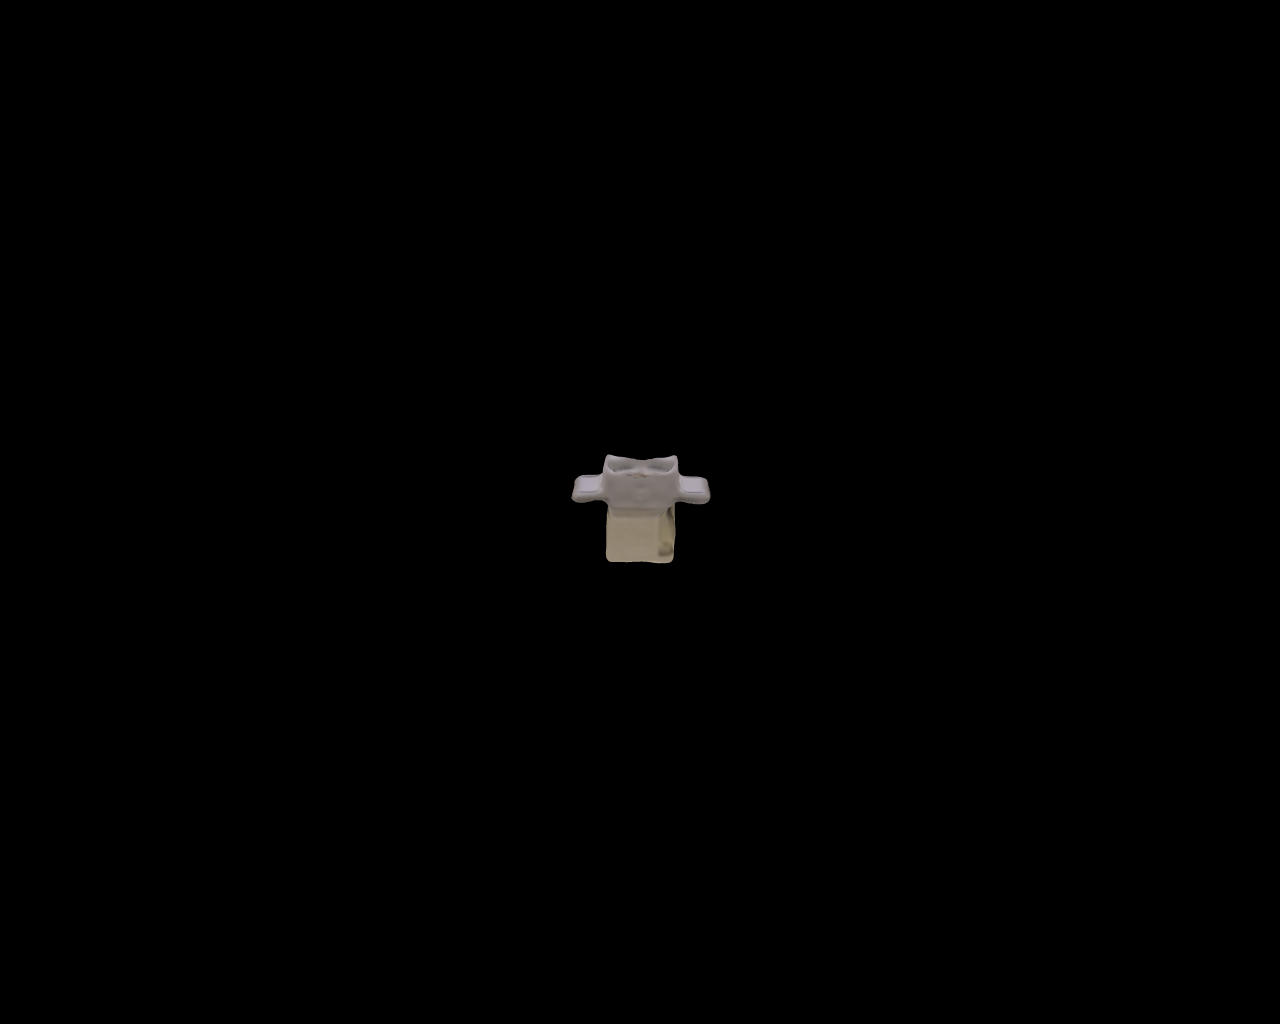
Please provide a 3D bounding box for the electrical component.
[{"bbox_3d":[0.001,-0.003,0.650,0.081,0.063,0.042,1,20,2],"label":"electrical component"}]
